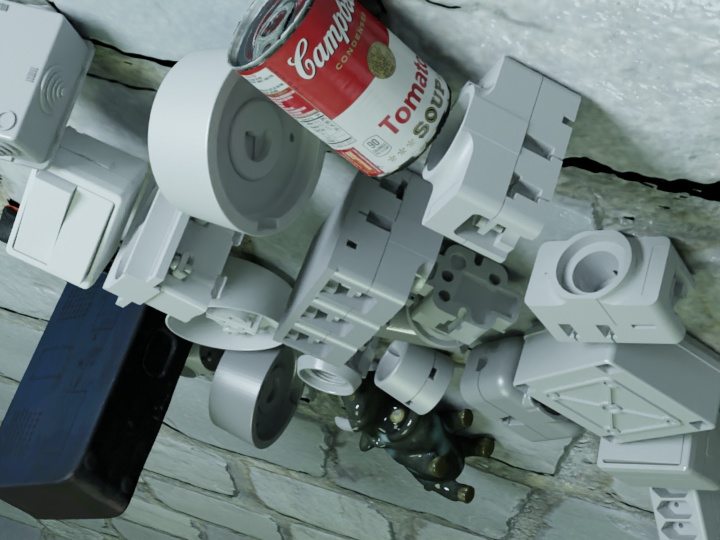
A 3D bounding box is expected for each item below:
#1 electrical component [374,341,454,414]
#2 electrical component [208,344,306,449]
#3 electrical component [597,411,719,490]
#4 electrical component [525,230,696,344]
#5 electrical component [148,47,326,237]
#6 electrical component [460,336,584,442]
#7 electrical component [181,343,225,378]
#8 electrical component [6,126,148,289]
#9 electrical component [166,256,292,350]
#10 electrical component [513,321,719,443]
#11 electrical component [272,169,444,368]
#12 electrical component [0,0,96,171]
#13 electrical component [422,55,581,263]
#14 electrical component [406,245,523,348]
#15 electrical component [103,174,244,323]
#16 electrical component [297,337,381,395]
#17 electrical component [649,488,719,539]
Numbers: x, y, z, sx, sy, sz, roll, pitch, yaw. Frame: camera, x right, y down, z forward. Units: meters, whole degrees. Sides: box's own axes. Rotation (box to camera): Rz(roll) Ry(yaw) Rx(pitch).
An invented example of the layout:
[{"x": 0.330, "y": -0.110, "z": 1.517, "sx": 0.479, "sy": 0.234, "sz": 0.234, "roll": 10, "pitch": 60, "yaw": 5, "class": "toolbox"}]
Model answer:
[{"x": 0.045, "y": 0.087, "z": 0.911, "sx": 0.047, "sy": 0.055, "sz": 0.055, "roll": 32, "pitch": 152, "yaw": -14, "class": "electrical component"}, {"x": -0.098, "y": 0.104, "z": 0.992, "sx": 0.060, "sy": 0.108, "sz": 0.108, "roll": 19, "pitch": 155, "yaw": 19, "class": "electrical component"}, {"x": 0.231, "y": 0.134, "z": 0.849, "sx": 0.096, "sy": 0.061, "sz": 0.061, "roll": -8, "pitch": 150, "yaw": 45, "class": "electrical component"}, {"x": 0.157, "y": 0.011, "z": 0.683, "sx": 0.089, "sy": 0.050, "sz": 0.056, "roll": -2, "pitch": 147, "yaw": 38, "class": "electrical component"}, {"x": -0.075, "y": -0.077, "z": 0.620, "sx": 0.060, "sy": 0.108, "sz": 0.108, "roll": 11, "pitch": 154, "yaw": 33, "class": "electrical component"}, {"x": 0.137, "y": 0.095, "z": 0.858, "sx": 0.095, "sy": 0.053, "sz": 0.059, "roll": 32, "pitch": 152, "yaw": -23, "class": "electrical component"}, {"x": -0.180, "y": 0.068, "z": 1.047, "sx": 0.077, "sy": 0.044, "sz": 0.079, "roll": 0, "pitch": 147, "yaw": 36, "class": "electrical component"}, {"x": -0.190, "y": -0.034, "z": 0.711, "sx": 0.062, "sy": 0.061, "sz": 0.096, "roll": 26, "pitch": 121, "yaw": -6, "class": "electrical component"}, {"x": -0.104, "y": 0.033, "z": 0.900, "sx": 0.099, "sy": 0.064, "sz": 0.099, "roll": 17, "pitch": 154, "yaw": 8, "class": "electrical component"}, {"x": 0.188, "y": 0.076, "z": 0.780, "sx": 0.109, "sy": 0.056, "sz": 0.109, "roll": 31, "pitch": 153, "yaw": -20, "class": "electrical component"}, {"x": 0.000, "y": 0.000, "z": 0.730, "sx": 0.062, "sy": 0.089, "sz": 0.150, "roll": 24, "pitch": 154, "yaw": -8, "class": "electrical component"}, {"x": -0.223, "y": -0.118, "z": 0.655, "sx": 0.100, "sy": 0.099, "sz": 0.048, "roll": 16, "pitch": 168, "yaw": 10, "class": "electrical component"}, {"x": 0.070, "y": -0.060, "z": 0.562, "sx": 0.056, "sy": 0.089, "sz": 0.050, "roll": 26, "pitch": 154, "yaw": -11, "class": "electrical component"}, {"x": 0.067, "y": 0.022, "z": 0.763, "sx": 0.078, "sy": 0.058, "sz": 0.057, "roll": 25, "pitch": 151, "yaw": -9, "class": "electrical component"}, {"x": -0.113, "y": -0.032, "z": 0.713, "sx": 0.063, "sy": 0.121, "sz": 0.079, "roll": 28, "pitch": 154, "yaw": -21, "class": "electrical component"}, {"x": -0.020, "y": 0.071, "z": 0.922, "sx": 0.058, "sy": 0.057, "sz": 0.078, "roll": 3, "pitch": 149, "yaw": 32, "class": "electrical component"}, {"x": 0.287, "y": 0.184, "z": 0.912, "sx": 0.076, "sy": 0.083, "sz": 0.047, "roll": -9, "pitch": 176, "yaw": -39, "class": "electrical component"}]
